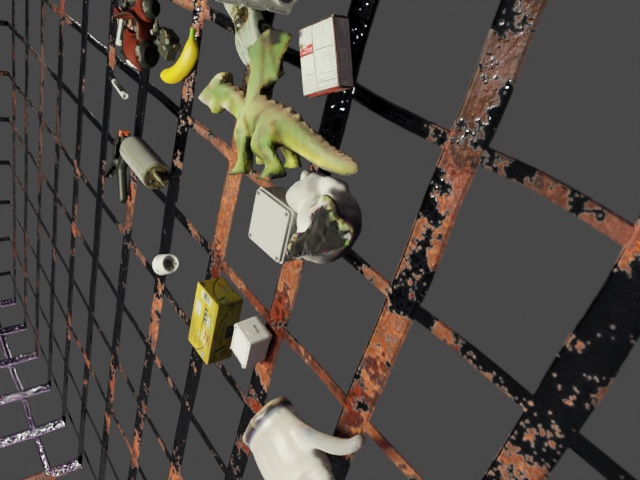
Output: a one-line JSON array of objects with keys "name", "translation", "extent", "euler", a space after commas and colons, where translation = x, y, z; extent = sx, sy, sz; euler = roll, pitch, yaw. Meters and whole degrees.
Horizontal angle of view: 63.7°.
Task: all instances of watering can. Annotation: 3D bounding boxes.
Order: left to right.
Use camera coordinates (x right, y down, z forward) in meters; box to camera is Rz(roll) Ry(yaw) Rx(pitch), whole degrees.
[{"name": "watering can", "translation": [-0.036, 0.383, 0.937], "extent": [0.228, 0.104, 0.340], "euler": [48, 129, 33]}]

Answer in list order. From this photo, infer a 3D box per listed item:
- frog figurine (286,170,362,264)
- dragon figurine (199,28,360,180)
[{"name": "frog figurine", "translation": [0.003, -0.043, 0.848], "extent": [0.162, 0.122, 0.135], "euler": [-98, 20, -63]}, {"name": "dragon figurine", "translation": [-0.081, -0.230, 0.865], "extent": [0.411, 0.123, 0.240], "euler": [9, 107, 46]}]
